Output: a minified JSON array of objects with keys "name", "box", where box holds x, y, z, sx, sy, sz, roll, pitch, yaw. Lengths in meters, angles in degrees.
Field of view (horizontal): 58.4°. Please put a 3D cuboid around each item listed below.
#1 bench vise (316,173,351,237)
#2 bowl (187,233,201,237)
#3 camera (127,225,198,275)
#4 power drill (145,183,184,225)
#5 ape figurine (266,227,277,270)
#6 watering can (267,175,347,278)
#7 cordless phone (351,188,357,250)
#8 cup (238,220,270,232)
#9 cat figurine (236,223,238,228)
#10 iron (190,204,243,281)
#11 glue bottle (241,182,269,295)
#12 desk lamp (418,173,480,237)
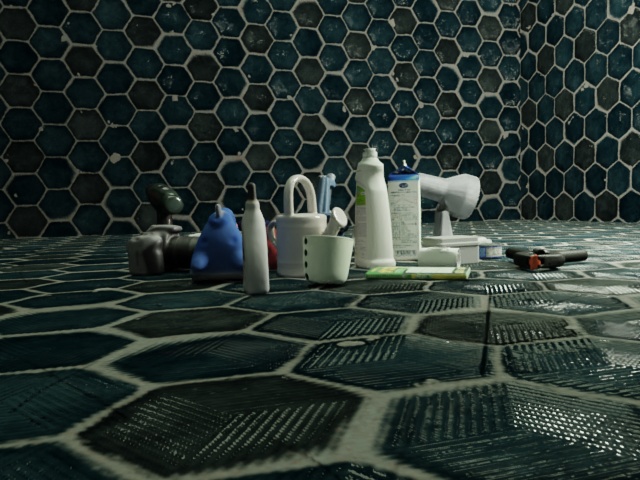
[{"name":"bench vise","box":[0.015,-0.068,1.514,0.121,0.220,0.208,-1,4,11]},{"name":"bowl","box":[-0.223,0.021,1.338,0.167,0.075,0.167,-1,4,0]},{"name":"camera","box":[-0.315,0.018,1.217,0.136,0.101,0.143,0,4,15]},{"name":"power drill","box":[-0.438,-0.056,1.589,0.076,0.208,0.228,-4,4,-33]},{"name":"ape figurine","box":[-0.105,0.016,1.230,0.078,0.092,0.076,-4,4,-31]},{"name":"watering can","box":[-0.028,-0.029,1.106,0.172,0.194,0.101,-1,4,13]},{"name":"cordless phone","box":[0.156,-0.054,1.509,0.147,0.185,0.094,-1,4,11]},{"name":"cup","box":[-0.195,-0.011,1.683,0.092,0.095,0.117,-3,4,-17]},{"name":"cat figurine","box":[-0.259,-0.016,1.606,0.067,0.118,0.128,-2,4,-2]},{"name":"iron","box":[-0.183,0.001,1.114,0.118,0.141,0.258,-2,4,-4]},{"name":"glue bottle","box":[-0.105,-0.004,0.903,0.037,0.173,0.078,-3,4,-16]},{"name":"desk lamp","box":[0.326,-0.076,1.552,0.203,0.213,0.118,-2,4,-8]}]
